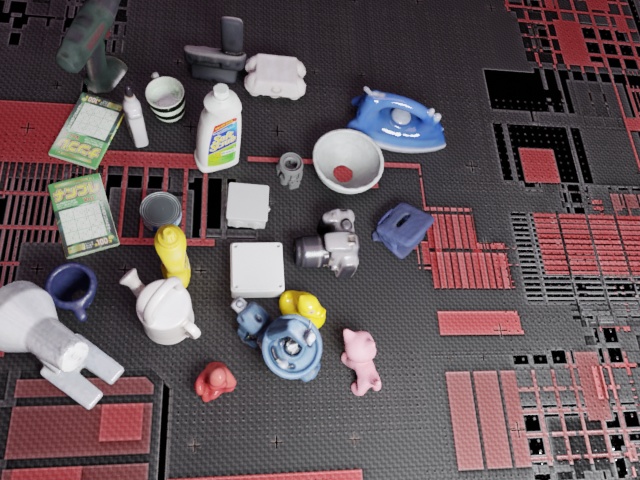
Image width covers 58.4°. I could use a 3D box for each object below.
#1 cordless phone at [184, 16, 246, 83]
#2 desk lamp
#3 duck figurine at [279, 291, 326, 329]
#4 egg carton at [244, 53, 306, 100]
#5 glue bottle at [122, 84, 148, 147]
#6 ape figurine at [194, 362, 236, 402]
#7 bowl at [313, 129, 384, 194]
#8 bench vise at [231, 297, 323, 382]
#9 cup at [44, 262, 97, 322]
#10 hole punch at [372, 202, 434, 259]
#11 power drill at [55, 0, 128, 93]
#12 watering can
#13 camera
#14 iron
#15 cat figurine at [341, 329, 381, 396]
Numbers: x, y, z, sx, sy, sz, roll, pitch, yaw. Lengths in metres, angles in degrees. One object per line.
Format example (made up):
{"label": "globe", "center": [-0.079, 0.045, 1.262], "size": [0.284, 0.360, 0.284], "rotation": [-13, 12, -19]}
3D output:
{"label": "cordless phone", "center": [-0.245, -0.464, 1.341], "size": [0.148, 0.185, 0.094], "rotation": [2, 66, -9]}
{"label": "desk lamp", "center": [-0.463, 0.183, 1.001], "size": [0.203, 0.213, 0.118], "rotation": [34, 65, 6]}
{"label": "duck figurine", "center": [-0.033, 0.135, 1.171], "size": [0.104, 0.086, 0.077], "rotation": [31, 65, 4]}
{"label": "egg carton", "center": [-0.109, -0.397, 1.400], "size": [0.150, 0.069, 0.107], "rotation": [2, 66, -9]}
{"label": "glue bottle", "center": [-0.403, -0.276, 1.236], "size": [0.037, 0.173, 0.078], "rotation": [-20, 71, -17]}
{"label": "ape figurine", "center": [-0.196, 0.264, 1.081], "size": [0.078, 0.092, 0.076], "rotation": [12, 65, -5]}
{"label": "bowl", "center": [0.061, -0.170, 1.328], "size": [0.167, 0.074, 0.167], "rotation": [4, 66, -9]}
{"label": "bench vise", "center": [-0.083, 0.181, 1.068], "size": [0.207, 0.219, 0.121], "rotation": [21, 65, 0]}
{"label": "cup", "center": [-0.464, 0.111, 1.098], "size": [0.092, 0.095, 0.117], "rotation": [-22, 72, -18]}
{"label": "hole punch", "center": [0.184, -0.029, 1.280], "size": [0.101, 0.091, 0.109], "rotation": [41, 66, 9]}
{"label": "power drill", "center": [-0.491, -0.438, 1.272], "size": [0.075, 0.208, 0.230], "rotation": [23, 65, 1]}
{"label": "watering can", "center": [-0.297, 0.122, 1.069], "size": [0.173, 0.194, 0.101], "rotation": [17, 65, -2]}
{"label": "camera", "center": [0.011, 0.004, 1.228], "size": [0.137, 0.101, 0.143], "rotation": [-2, 67, -11]}
{"label": "iron", "center": [0.200, -0.294, 1.371], "size": [0.258, 0.141, 0.118], "rotation": [13, 65, -4]}
{"label": "cat figurine", "center": [0.087, 0.235, 1.131], "size": [0.067, 0.117, 0.127], "rotation": [-17, 71, -17]}
